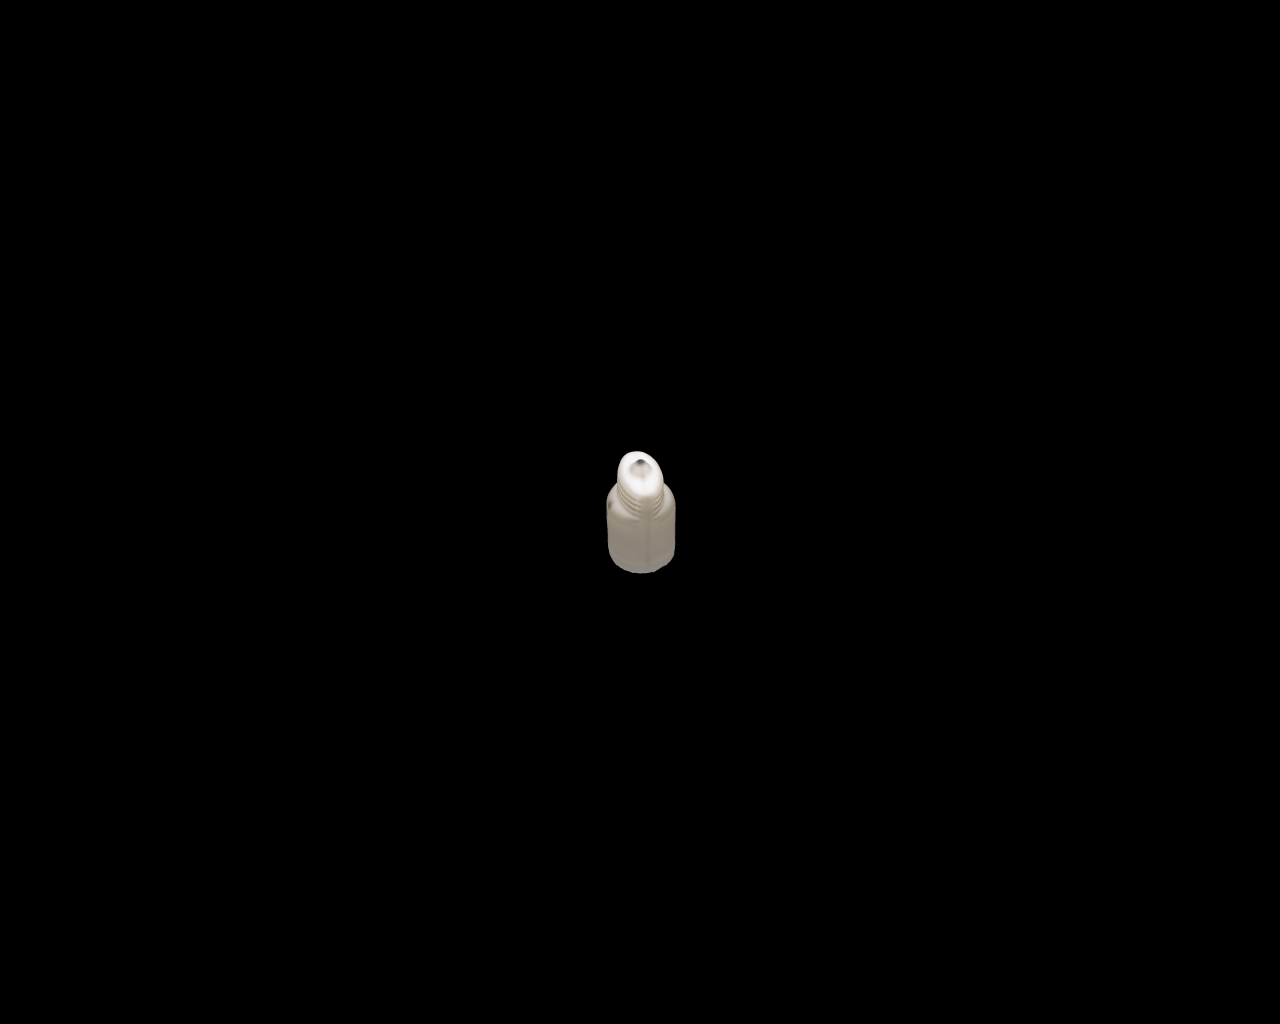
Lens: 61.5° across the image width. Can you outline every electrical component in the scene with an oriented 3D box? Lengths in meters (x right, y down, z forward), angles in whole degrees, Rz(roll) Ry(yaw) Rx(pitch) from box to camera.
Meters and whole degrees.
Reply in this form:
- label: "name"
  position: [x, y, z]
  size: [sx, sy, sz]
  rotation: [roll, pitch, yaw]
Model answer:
- label: "electrical component"
  position: [0.001, -0.003, 0.650]
  size: [0.043, 0.043, 0.080]
  rotation: [0, -44, 0]
